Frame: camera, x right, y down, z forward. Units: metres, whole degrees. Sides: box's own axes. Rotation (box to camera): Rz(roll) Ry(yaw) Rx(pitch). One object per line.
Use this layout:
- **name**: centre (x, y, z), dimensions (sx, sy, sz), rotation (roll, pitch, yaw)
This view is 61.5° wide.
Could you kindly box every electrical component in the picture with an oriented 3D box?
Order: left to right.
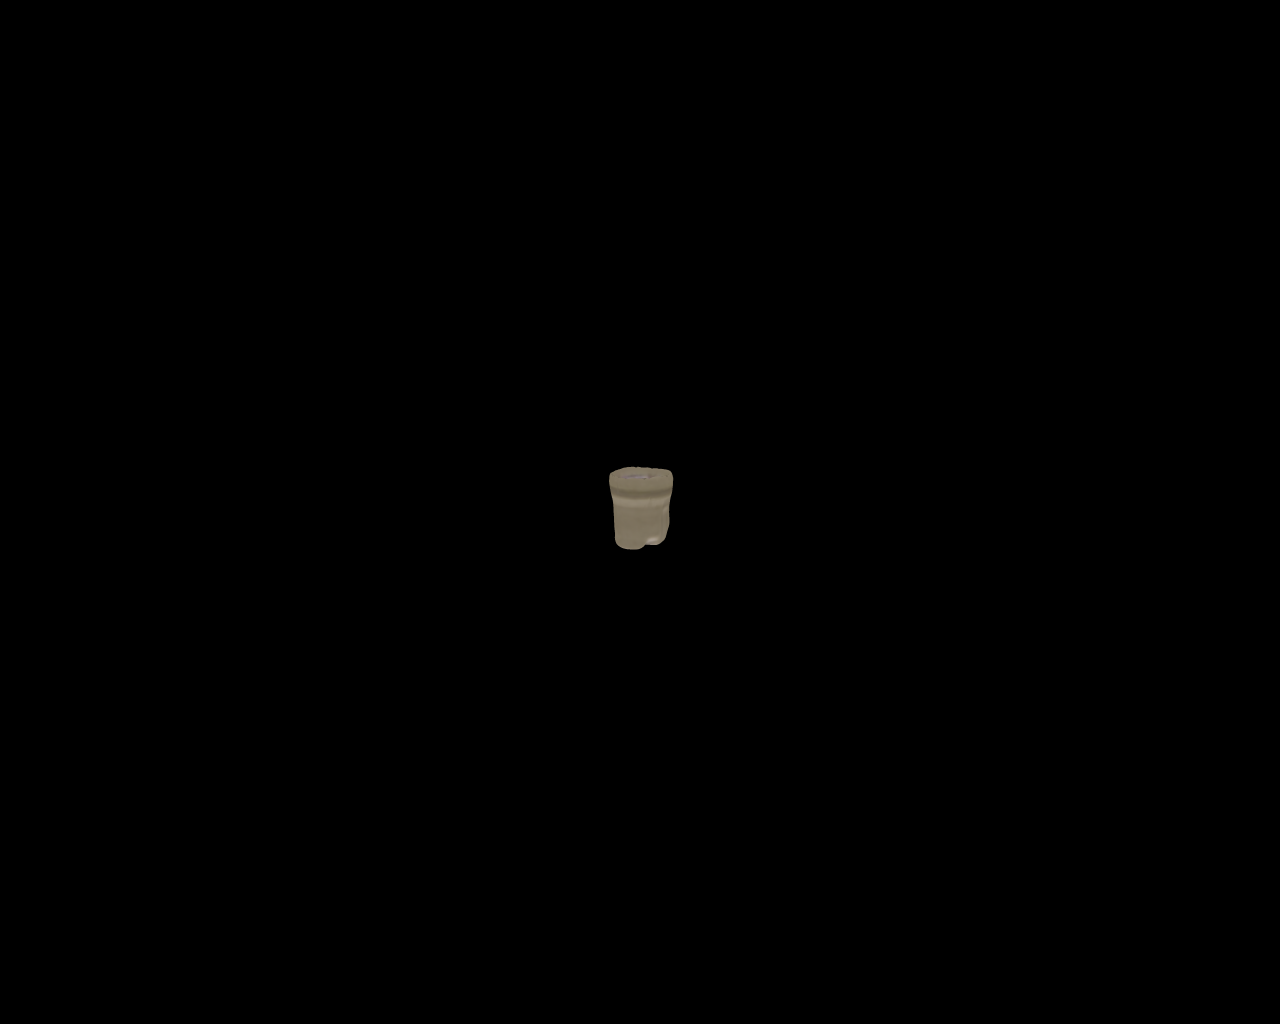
- **electrical component**: centre (0.001, -0.003, 0.650), dimensions (0.040, 0.046, 0.040), rotation (0, 14, 0)
